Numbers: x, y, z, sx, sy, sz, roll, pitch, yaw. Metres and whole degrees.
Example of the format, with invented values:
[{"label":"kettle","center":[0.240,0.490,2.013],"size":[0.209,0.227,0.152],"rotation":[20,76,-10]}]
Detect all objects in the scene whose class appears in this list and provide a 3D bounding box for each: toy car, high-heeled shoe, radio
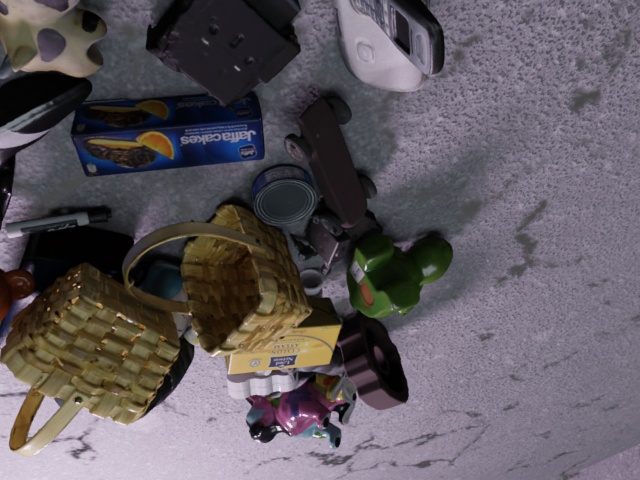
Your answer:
[{"label":"toy car","center":[-0.248,0.110,0.803],"size":[0.161,0.103,0.109],"rotation":[-39,132,23]},{"label":"toy car","center":[0.014,-0.091,0.678],"size":[0.089,0.053,0.201],"rotation":[-46,139,-15]},{"label":"high-heeled shoe","center":[-0.324,-0.081,0.587],"size":[0.249,0.086,0.145],"rotation":[-17,141,11]},{"label":"radio","center":[-0.362,0.078,0.758],"size":[0.131,0.073,0.229],"rotation":[17,128,-30]}]

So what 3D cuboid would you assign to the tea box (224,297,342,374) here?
[{"label":"tea box","center":[-0.062,0.147,0.840],"size":[0.170,0.068,0.098],"rotation":[-3,128,-20]}]

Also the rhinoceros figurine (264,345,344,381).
[{"label":"rhinoceros figurine","center":[-0.028,0.212,1.003],"size":[0.190,0.073,0.112],"rotation":[12,134,-28]}]

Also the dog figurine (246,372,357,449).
[{"label":"dog figurine","center":[-0.052,0.337,1.117],"size":[0.219,0.191,0.108],"rotation":[3,136,30]}]

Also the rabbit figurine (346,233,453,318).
[{"label":"rabbit figurine","center":[0.137,0.061,0.850],"size":[0.170,0.121,0.159],"rotation":[-21,151,-24]}]

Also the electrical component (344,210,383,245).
[{"label":"electrical component","center":[0.049,-0.021,0.803],"size":[0.094,0.021,0.063],"rotation":[27,125,-38]}]

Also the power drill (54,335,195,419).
[{"label":"power drill","center":[-0.312,0.211,0.840],"size":[0.207,0.232,0.086],"rotation":[-13,102,16]}]

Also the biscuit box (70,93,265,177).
[{"label":"biscuit box","center":[-0.165,-0.120,0.603],"size":[0.203,0.059,0.062],"rotation":[-7,138,-9]}]

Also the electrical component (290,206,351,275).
[{"label":"electrical component","center":[-0.001,-0.003,0.779],"size":[0.045,0.078,0.102],"rotation":[-17,152,-35]}]

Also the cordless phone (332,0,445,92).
[{"label":"cordless phone","center":[0.079,-0.186,0.508],"size":[0.089,0.184,0.146],"rotation":[-18,139,-3]}]

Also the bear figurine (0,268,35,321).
[{"label":"bear figurine","center":[-0.425,0.042,0.571],"size":[0.195,0.132,0.120],"rotation":[42,91,-17]}]

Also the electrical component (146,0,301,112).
[{"label":"electrical component","center":[-0.087,-0.208,0.531],"size":[0.134,0.058,0.114],"rotation":[-37,136,25]}]

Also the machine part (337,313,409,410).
[{"label":"machine part","center":[0.097,0.222,0.980],"size":[0.056,0.179,0.179],"rotation":[-30,137,20]}]

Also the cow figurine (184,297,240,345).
[{"label":"cow figurine","center":[-0.139,0.137,0.894],"size":[0.167,0.068,0.098],"rotation":[26,119,-38]}]

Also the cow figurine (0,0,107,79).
[{"label":"cow figurine","center":[-0.249,-0.220,0.451],"size":[0.127,0.086,0.194],"rotation":[-24,141,1]}]
